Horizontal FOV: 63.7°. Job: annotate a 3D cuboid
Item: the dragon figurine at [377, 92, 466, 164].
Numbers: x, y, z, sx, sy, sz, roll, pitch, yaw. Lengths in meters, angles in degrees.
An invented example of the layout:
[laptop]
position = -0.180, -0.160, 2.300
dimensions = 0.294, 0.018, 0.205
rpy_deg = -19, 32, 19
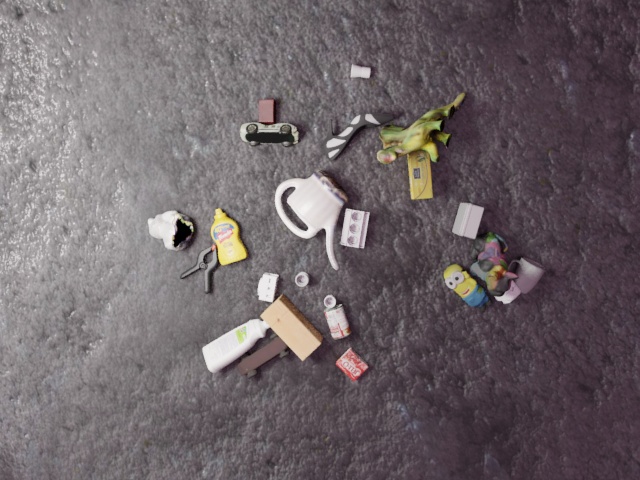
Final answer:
[dragon figurine]
position = 0.305, -0.362, 1.659
dimensions = 0.243, 0.419, 0.119
rpy_deg = 8, 134, 30

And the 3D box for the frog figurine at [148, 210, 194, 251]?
[frog figurine]
position = -0.521, -0.033, 1.790
dimensions = 0.159, 0.124, 0.136
rpy_deg = 2, 104, 40

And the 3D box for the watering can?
[watering can]
position = 0.005, -0.087, 1.721
dimensions = 0.223, 0.103, 0.350
rpy_deg = -44, 78, 5
